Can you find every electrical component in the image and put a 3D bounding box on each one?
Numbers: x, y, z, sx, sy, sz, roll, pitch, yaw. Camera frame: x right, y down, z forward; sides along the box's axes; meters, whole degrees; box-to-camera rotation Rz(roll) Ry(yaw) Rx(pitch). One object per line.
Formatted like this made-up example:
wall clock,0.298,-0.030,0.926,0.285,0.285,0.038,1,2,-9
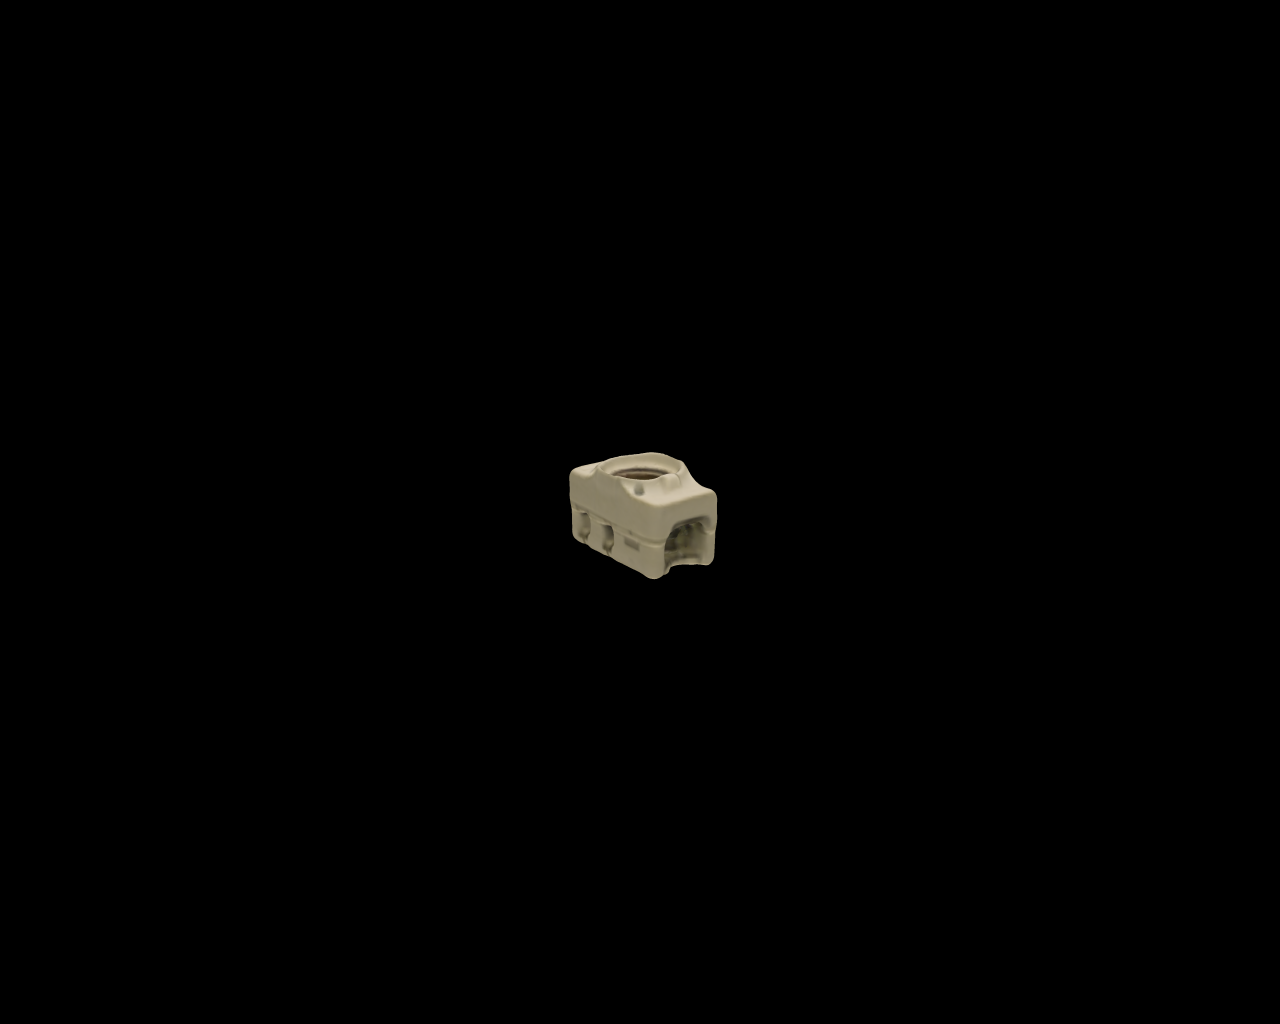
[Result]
electrical component,0.001,-0.003,0.650,0.050,0.055,0.089,-14,24,-33
